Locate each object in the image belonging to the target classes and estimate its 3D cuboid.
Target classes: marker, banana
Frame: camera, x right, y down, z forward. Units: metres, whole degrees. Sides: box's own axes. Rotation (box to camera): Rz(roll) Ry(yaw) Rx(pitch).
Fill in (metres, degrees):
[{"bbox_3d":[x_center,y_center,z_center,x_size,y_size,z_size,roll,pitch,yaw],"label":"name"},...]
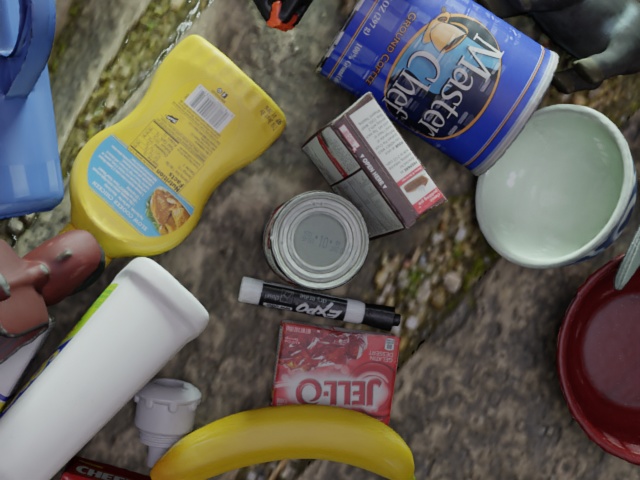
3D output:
[{"bbox_3d":[0.000,0.048,0.788,0.121,0.020,0.020,12,88,-6],"label":"marker"},{"bbox_3d":[-0.017,0.149,0.747,0.197,0.037,0.069,7,91,-6],"label":"banana"}]

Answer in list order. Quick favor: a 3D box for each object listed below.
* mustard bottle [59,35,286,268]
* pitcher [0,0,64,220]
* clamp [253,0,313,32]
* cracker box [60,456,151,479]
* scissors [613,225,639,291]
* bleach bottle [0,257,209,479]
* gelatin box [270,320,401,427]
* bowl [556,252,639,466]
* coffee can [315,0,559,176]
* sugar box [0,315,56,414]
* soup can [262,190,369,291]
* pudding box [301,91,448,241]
[{"bbox_3d":[-0.119,-0.046,0.757,0.096,0.058,0.191,42,86,-5],"label":"mustard bottle"},{"bbox_3d":[-0.237,-0.132,0.707,0.145,0.149,0.243,-11,94,-8],"label":"pitcher"},{"bbox_3d":[-0.017,-0.240,0.764,0.120,0.039,0.171,-5,94,30],"label":"clamp"},{"bbox_3d":[-0.131,0.280,0.746,0.164,0.072,0.214,17,87,-6],"label":"cracker box"},{"bbox_3d":[0.250,-0.056,0.788,0.201,0.016,0.096,-38,83,-23],"label":"scissors"},{"bbox_3d":[-0.184,0.125,0.702,0.068,0.103,0.250,44,71,-7],"label":"bleach bottle"},{"bbox_3d":[0.011,0.101,0.783,0.089,0.030,0.073,8,89,-5],"label":"gelatin box"},{"bbox_3d":[0.246,0.085,0.794,0.162,0.055,0.162,0,89,-6],"label":"bowl"},{"bbox_3d":[0.082,-0.125,0.756,0.140,0.103,0.103,32,86,-4],"label":"coffee can"},{"bbox_3d":[-0.269,0.110,0.748,0.093,0.048,0.176,30,83,-5],"label":"sugar box"},{"bbox_3d":[-0.005,0.001,0.746,0.068,0.102,0.068,0,90,-6],"label":"soup can"},{"bbox_3d":[0.035,-0.048,0.746,0.039,0.113,0.090,-37,94,-10],"label":"pudding box"}]
